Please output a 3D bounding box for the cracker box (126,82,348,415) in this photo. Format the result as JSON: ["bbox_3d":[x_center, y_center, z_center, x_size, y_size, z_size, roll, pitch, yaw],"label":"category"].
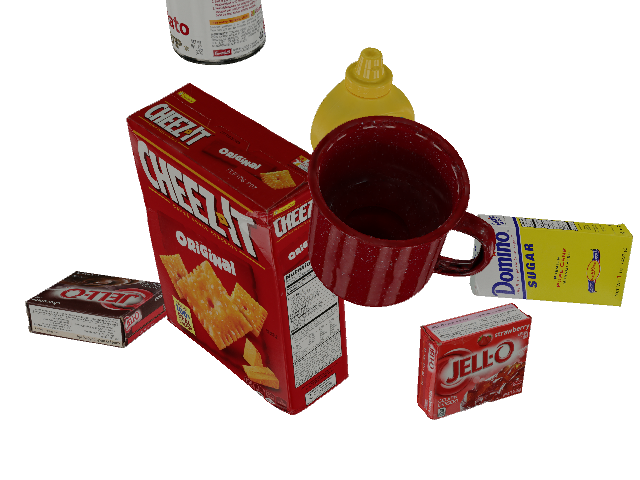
[{"bbox_3d":[-0.062,0.011,0.817,0.072,0.214,0.164,-34,49,-29],"label":"cracker box"}]

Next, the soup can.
[{"bbox_3d":[-0.072,-0.178,0.716,0.068,0.102,0.068,-1,39,1],"label":"soup can"}]

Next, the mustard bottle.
[{"bbox_3d":[0.037,-0.090,0.967,0.096,0.192,0.058,-15,47,-19],"label":"mustard bottle"}]

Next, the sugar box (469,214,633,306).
[{"bbox_3d":[0.269,0.024,1.256,0.176,0.093,0.048,3,21,-1],"label":"sugar box"}]

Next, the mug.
[{"bbox_3d":[0.047,-0.010,0.634,0.117,0.093,0.081,17,-33,5],"label":"mug"}]

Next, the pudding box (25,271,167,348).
[{"bbox_3d":[-0.221,0.067,1.064,0.114,0.039,0.090,5,19,21],"label":"pudding box"}]

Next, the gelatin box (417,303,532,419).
[{"bbox_3d":[0.121,0.095,0.844,0.089,0.073,0.030,-12,31,-24],"label":"gelatin box"}]
